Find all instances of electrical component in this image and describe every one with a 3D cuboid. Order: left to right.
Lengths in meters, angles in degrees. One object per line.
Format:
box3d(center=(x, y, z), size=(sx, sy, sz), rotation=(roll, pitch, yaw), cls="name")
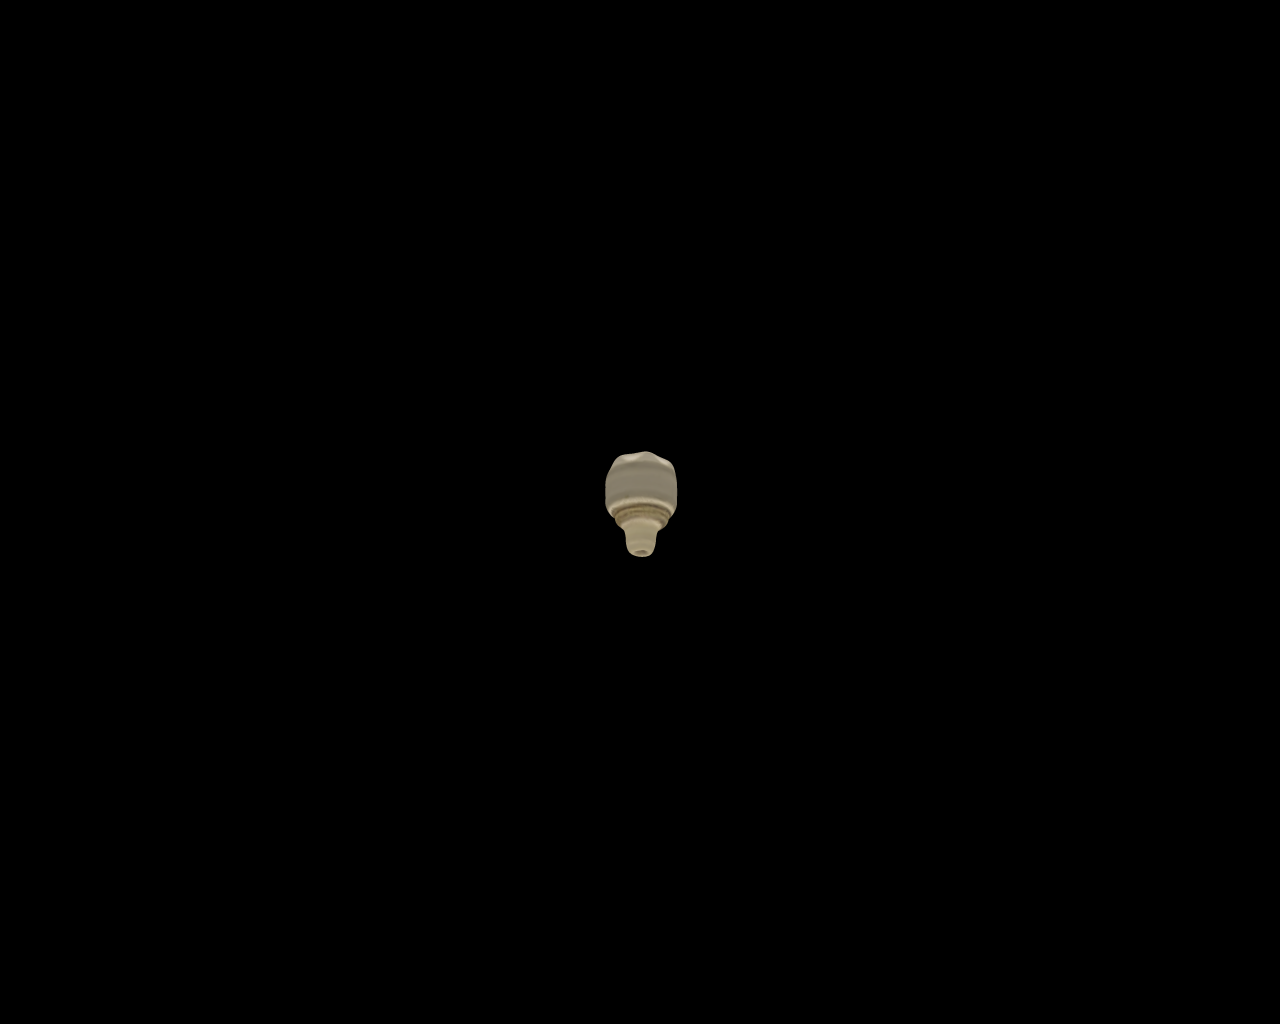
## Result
box3d(center=(0.001, -0.003, 0.650), size=(0.043, 0.062, 0.043), rotation=(0, -25, 0), cls="electrical component")
